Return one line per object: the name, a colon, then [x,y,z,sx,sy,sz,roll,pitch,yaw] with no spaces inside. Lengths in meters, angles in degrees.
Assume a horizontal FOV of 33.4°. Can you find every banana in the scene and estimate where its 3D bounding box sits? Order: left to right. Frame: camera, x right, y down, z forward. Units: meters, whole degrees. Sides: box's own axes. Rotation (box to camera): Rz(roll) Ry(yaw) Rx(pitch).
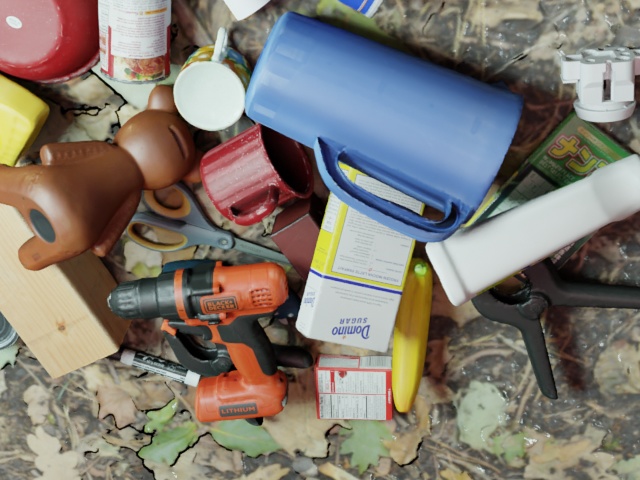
banana: [0.096,0.091,1.141,0.037,0.069,0.198,10,124,14]

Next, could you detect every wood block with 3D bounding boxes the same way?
wood block: [-0.298,0.034,1.142,0.091,0.090,0.206,-24,113,16]

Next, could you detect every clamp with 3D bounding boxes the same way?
clamp: [-0.106,0.141,1.207,0.171,0.039,0.120,26,112,-4]
clamp: [0.233,0.058,1.110,0.210,0.036,0.165,41,113,-14]

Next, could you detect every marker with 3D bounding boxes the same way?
marker: [-0.197,0.142,1.228,0.121,0.020,0.020,18,118,-3]

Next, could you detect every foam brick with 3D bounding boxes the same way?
foam brick: [-0.007,0.001,1.113,0.051,0.053,0.078,-30,111,19]

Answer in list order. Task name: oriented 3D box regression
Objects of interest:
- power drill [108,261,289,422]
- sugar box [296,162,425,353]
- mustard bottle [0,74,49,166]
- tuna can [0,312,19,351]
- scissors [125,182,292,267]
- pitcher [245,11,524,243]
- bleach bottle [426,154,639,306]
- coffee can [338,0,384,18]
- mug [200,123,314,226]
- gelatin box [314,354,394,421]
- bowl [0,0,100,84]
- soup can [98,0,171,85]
power drill: [-0.114,0.108,1.120,0.184,0.057,0.187,-6,127,7]
sugar box: [0.042,0.018,1.072,0.093,0.048,0.176,14,97,-21]
mustard bottle: [-0.368,-0.155,1.062,0.191,0.058,0.096,35,144,-11]
tuna can: [-0.374,0.083,1.208,0.086,0.033,0.086,2,118,4]
scissors: [-0.108,-0.018,1.135,0.202,0.016,0.096,5,119,4]
pitcher: [0.054,-0.111,0.995,0.243,0.149,0.145,23,111,-1]
bleach bottle: [0.227,-0.020,1.020,0.251,0.102,0.068,-26,87,6]
coffee can: [0.006,-0.273,0.938,0.140,0.102,0.103,25,118,-7]
mug: [-0.064,-0.059,1.055,0.082,0.117,0.093,-26,133,23]
gelatin box: [0.039,0.167,1.209,0.089,0.030,0.073,1,119,6]
bowl: [-0.283,-0.218,1.026,0.162,0.055,0.162,3,118,5]
soup can: [-0.175,-0.207,1.012,0.068,0.068,0.102,7,118,3]
